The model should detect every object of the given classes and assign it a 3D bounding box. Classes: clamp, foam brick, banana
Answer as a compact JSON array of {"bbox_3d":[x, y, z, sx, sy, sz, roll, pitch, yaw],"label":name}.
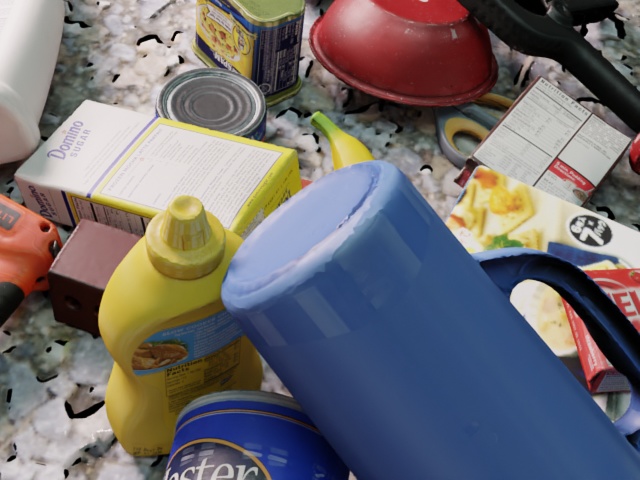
[{"bbox_3d":[0.191,-0.168,0.867,0.209,0.036,0.164,14,46,-31],"label":"clamp"},{"bbox_3d":[-0.130,0.030,0.694,0.078,0.053,0.051,18,51,8],"label":"foam brick"},{"bbox_3d":[0.014,0.001,0.716,0.069,0.037,0.197,12,54,-5],"label":"banana"}]

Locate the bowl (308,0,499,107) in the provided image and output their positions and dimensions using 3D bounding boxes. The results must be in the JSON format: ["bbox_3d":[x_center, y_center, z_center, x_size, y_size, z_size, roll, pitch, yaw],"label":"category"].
[{"bbox_3d":[0.074,-0.175,0.871,0.162,0.055,0.162,7,40,-6],"label":"bowl"}]

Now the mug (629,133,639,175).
[{"bbox_3d":[0.288,-0.075,0.814,0.117,0.081,0.093,-14,54,-18],"label":"mug"}]

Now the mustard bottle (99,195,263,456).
[{"bbox_3d":[-0.075,0.045,0.597,0.096,0.192,0.058,-21,56,-23],"label":"mustard bottle"}]

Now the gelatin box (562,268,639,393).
[{"bbox_3d":[0.197,0.052,0.642,0.089,0.030,0.073,-1,52,-8],"label":"gelatin box"}]

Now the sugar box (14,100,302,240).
[{"bbox_3d":[-0.111,-0.039,0.740,0.176,0.048,0.093,14,48,24],"label":"sugar box"}]

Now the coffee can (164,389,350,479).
[{"bbox_3d":[-0.040,0.165,0.560,0.103,0.103,0.140,10,50,1],"label":"coffee can"}]

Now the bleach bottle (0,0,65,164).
[{"bbox_3d":[-0.239,-0.165,0.827,0.103,0.068,0.250,-8,46,16],"label":"bleach bottle"}]

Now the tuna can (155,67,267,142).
[{"bbox_3d":[-0.083,-0.092,0.814,0.086,0.034,0.086,3,50,-4],"label":"tuna can"}]

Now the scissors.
[{"bbox_3d":[0.082,-0.113,0.863,0.202,0.016,0.096,25,52,14],"label":"scissors"}]

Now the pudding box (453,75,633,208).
[{"bbox_3d":[0.169,-0.060,0.803,0.090,0.039,0.113,37,57,10],"label":"pudding box"}]

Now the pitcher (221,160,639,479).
[{"bbox_3d":[0.070,0.074,0.549,0.242,0.145,0.149,52,37,-18],"label":"pitcher"}]

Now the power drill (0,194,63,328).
[{"bbox_3d":[-0.266,0.041,0.667,0.184,0.057,0.187,28,55,11],"label":"power drill"}]

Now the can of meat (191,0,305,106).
[{"bbox_3d":[-0.057,-0.171,0.851,0.057,0.084,0.102,-29,59,-27],"label":"can of meat"}]
